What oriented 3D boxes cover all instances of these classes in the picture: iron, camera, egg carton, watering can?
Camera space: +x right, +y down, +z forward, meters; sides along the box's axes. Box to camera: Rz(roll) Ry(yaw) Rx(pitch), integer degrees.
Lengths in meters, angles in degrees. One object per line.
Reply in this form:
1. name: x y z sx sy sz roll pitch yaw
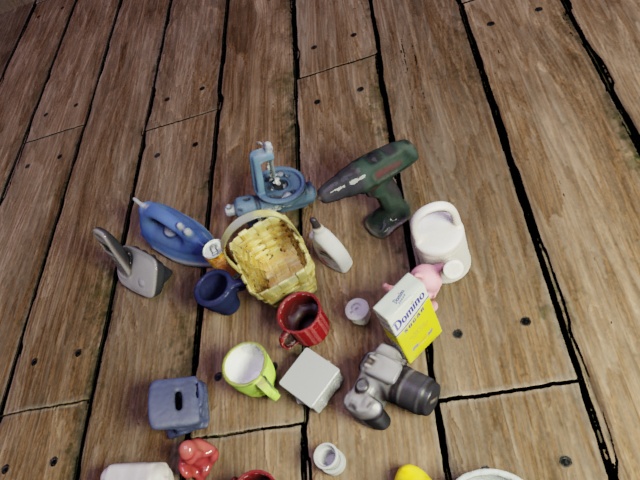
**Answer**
1. iron: -0.346 -0.025 1.382 0.257 0.142 0.119 24 68 33
2. camera: 0.130 0.266 1.009 0.136 0.101 0.143 20 66 32
3. egg carton: -0.350 0.475 1.075 0.150 0.070 0.107 -9 54 16
4. watering can: 0.233 0.000 1.096 0.101 0.195 0.172 -37 51 -6

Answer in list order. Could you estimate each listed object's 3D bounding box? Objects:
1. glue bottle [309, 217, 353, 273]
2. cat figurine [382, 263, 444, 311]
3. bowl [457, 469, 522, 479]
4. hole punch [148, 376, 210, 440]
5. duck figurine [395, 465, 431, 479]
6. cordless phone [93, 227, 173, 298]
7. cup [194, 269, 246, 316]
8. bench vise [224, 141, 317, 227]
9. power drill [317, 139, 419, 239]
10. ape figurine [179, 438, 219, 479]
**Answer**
1. glue bottle: 0.011 0.004 1.196 0.077 0.174 0.037 23 67 33
2. cat figurine: 0.183 0.088 1.103 0.127 0.118 0.067 -11 53 15
3. bowl: 0.259 0.435 0.853 0.167 0.075 0.167 -11 53 15
4. hole punch: -0.280 0.325 1.139 0.101 0.091 0.108 -21 51 8
5. duck figurine: 0.148 0.407 0.911 0.077 0.086 0.104 -22 51 6
6. cordless phone: -0.449 0.047 1.344 0.147 0.185 0.094 17 64 31
7. cup: -0.202 0.121 1.251 0.117 0.095 0.091 -13 53 13
8. bench vise: -0.127 -0.115 1.307 0.207 0.220 0.121 -39 51 -7
9. power drill: 0.115 -0.100 1.205 0.230 0.209 0.075 -39 51 -7
10. ape figurine: -0.234 0.401 1.066 0.077 0.092 0.076 -23 51 6
